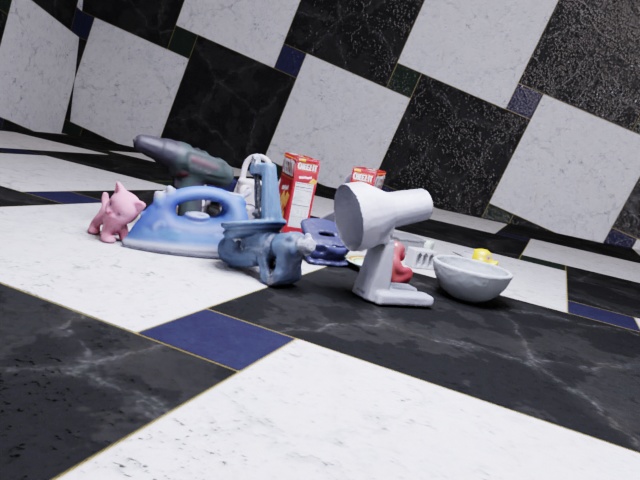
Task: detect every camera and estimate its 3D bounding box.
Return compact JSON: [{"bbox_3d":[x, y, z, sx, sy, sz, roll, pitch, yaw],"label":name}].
[{"bbox_3d":[-0.197,-0.063,1.409,0.142,0.101,0.137,19,13,38],"label":"camera"}]

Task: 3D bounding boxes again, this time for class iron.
[{"bbox_3d":[-0.252,-0.046,1.137,0.259,0.141,0.118,5,12,-32],"label":"iron"}]

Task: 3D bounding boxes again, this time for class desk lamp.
[{"bbox_3d":[0.117,0.004,1.044,0.204,0.213,0.117,6,11,-26],"label":"desk lamp"}]

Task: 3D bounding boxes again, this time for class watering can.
[{"bbox_3d":[-0.185,-0.148,1.627,0.101,0.194,0.172,10,10,-6],"label":"watering can"}]

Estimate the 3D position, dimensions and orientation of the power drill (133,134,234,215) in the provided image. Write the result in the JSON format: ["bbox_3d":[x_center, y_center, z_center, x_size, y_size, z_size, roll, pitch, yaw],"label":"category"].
[{"bbox_3d":[-0.307,-0.114,1.262,0.230,0.208,0.075,4,12,-34],"label":"power drill"}]

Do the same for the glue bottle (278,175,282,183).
[{"bbox_3d":[-0.115,-0.143,1.735,0.077,0.173,0.037,18,13,37],"label":"glue bottle"}]

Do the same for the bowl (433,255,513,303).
[{"bbox_3d":[0.310,0.087,1.192,0.167,0.075,0.167,11,10,-2],"label":"bowl"}]

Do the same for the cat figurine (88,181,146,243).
[{"bbox_3d":[-0.395,-0.057,1.116,0.127,0.118,0.067,20,14,42],"label":"cat figurine"}]

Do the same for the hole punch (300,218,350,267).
[{"bbox_3d":[0.012,0.005,1.283,0.109,0.091,0.100,6,11,-27],"label":"hole punch"}]

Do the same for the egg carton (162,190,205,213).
[{"bbox_3d":[-0.358,-0.089,1.469,0.107,0.069,0.150,11,10,1],"label":"egg carton"}]

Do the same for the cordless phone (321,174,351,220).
[{"bbox_3d":[0.053,-0.105,1.665,0.094,0.185,0.148,15,11,21],"label":"cordless phone"}]

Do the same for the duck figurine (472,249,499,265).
[{"bbox_3d":[0.375,0.062,1.365,0.104,0.086,0.078,14,11,18],"label":"duck figurine"}]

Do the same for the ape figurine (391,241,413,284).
[{"bbox_3d":[0.154,0.049,1.187,0.076,0.092,0.077,5,12,-31],"label":"ape figurine"}]

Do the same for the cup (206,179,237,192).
[{"bbox_3d":[-0.316,-0.148,1.774,0.091,0.095,0.118,16,11,26],"label":"cup"}]

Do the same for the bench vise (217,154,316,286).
[{"bbox_3d":[-0.085,-0.038,1.046,0.207,0.220,0.122,14,11,18],"label":"bench vise"}]
